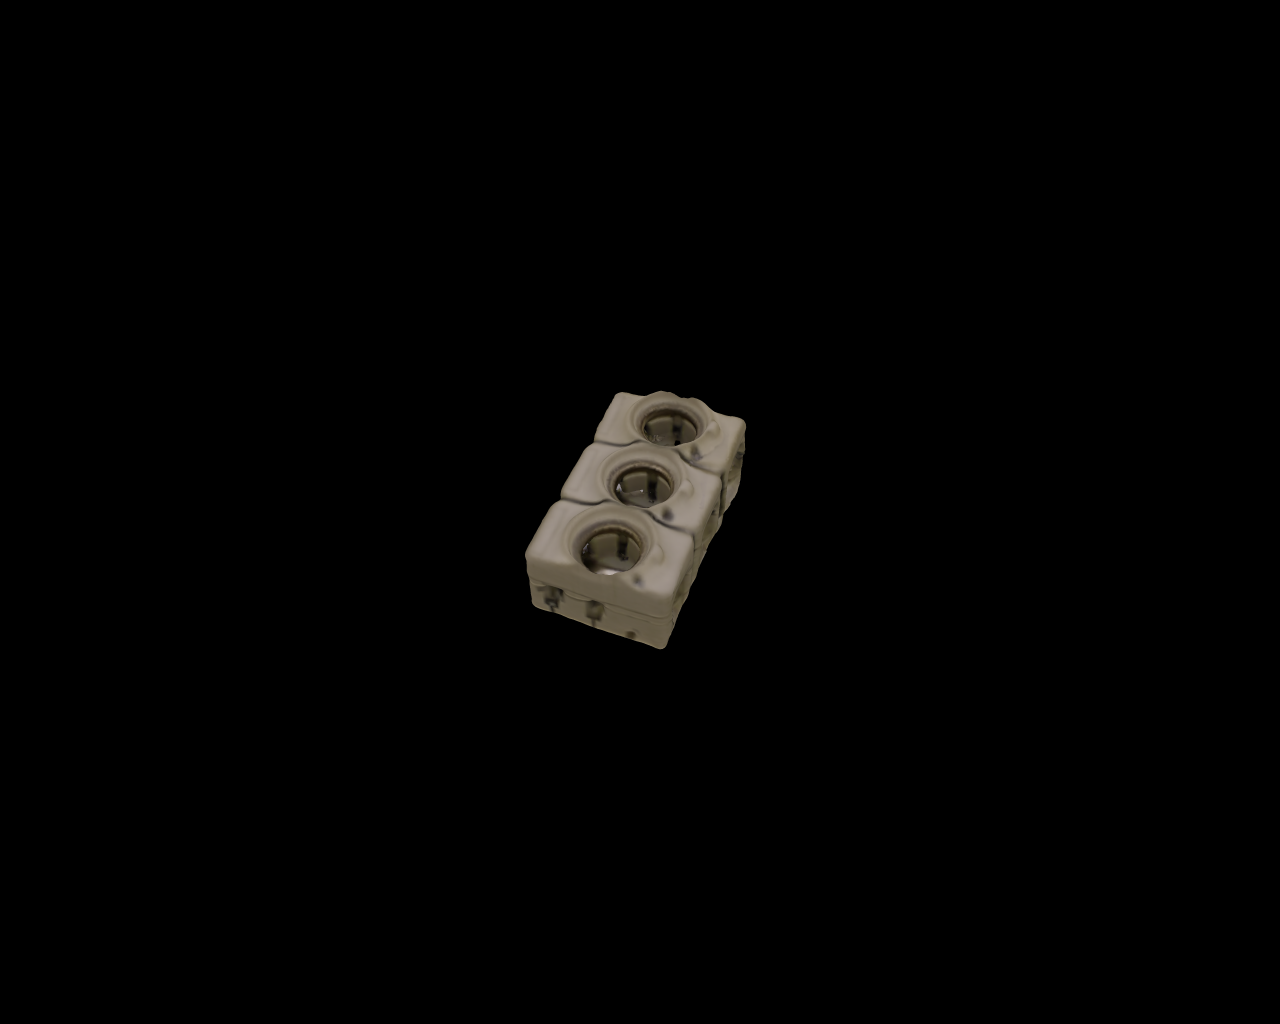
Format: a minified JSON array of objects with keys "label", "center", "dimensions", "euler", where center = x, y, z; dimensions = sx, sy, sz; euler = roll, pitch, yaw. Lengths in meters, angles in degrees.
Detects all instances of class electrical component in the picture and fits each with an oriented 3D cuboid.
[{"label":"electrical component","center":[0.001,-0.003,0.650],"dimensions":[0.089,0.150,0.061],"euler":[16,-39,13]}]
